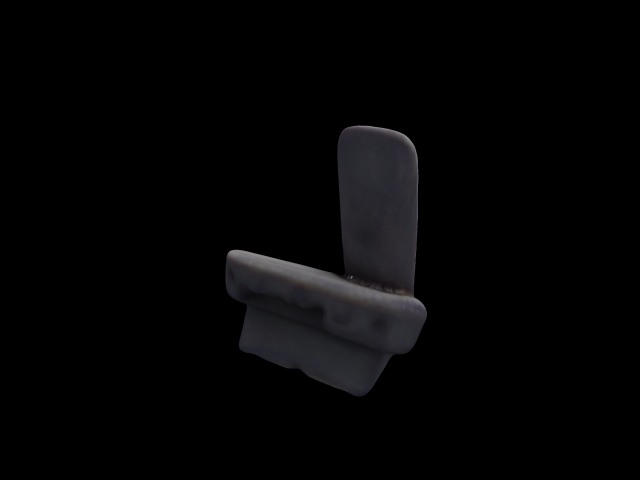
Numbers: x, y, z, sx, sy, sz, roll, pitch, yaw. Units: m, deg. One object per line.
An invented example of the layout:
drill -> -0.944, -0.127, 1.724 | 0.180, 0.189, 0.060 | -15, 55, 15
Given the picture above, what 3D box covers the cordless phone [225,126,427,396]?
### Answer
cordless phone -> 0.004, 0.001, 0.400 | 0.147, 0.185, 0.094 | 12, 33, 20
